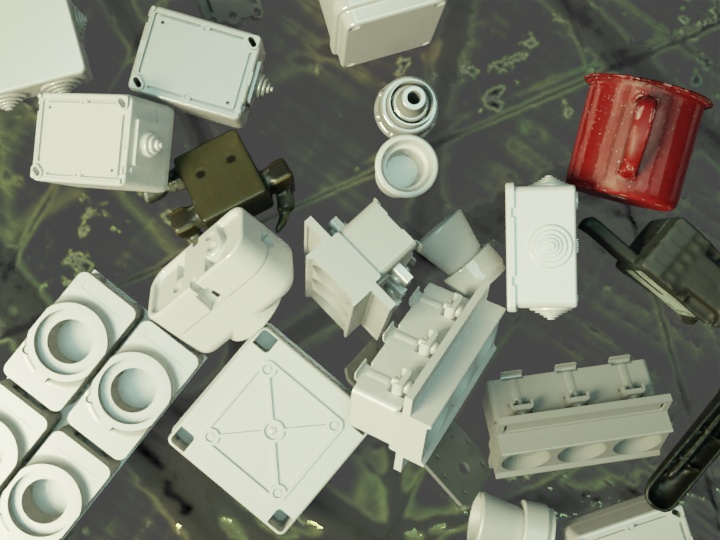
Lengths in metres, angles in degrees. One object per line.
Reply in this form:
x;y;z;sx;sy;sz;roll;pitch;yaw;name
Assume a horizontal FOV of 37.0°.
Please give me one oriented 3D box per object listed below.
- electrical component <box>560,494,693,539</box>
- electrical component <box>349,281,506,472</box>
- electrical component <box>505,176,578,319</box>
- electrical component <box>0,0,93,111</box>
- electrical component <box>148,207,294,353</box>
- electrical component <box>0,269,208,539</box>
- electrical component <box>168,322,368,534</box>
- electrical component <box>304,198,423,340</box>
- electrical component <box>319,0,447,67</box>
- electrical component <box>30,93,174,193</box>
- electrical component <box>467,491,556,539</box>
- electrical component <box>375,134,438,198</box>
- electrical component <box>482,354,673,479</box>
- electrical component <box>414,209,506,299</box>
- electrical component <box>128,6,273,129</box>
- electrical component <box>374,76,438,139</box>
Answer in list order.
0.189;0.207;0.782;0.096;0.061;0.061;-18;90;-3;electrical component
0.045;0.067;0.745;0.063;0.078;0.121;24;48;17;electrical component
0.130;-0.015;0.765;0.048;0.100;0.099;-1;89;9;electrical component
-0.246;-0.168;0.770;0.100;0.048;0.099;-15;90;-4;electrical component
-0.094;0.011;0.751;0.095;0.053;0.059;-38;122;21;electrical component
-0.210;0.104;0.761;0.105;0.060;0.186;38;87;-2;electrical component
-0.062;0.112;0.771;0.109;0.056;0.108;40;87;-2;electrical component
0.000;0.000;0.741;0.063;0.121;0.078;-43;83;-11;electrical component
0.014;-0.190;0.754;0.078;0.113;0.057;-17;87;-4;electrical component
-0.172;-0.088;0.752;0.096;0.061;0.061;6;91;26;electrical component
0.110;0.189;0.786;0.055;0.045;0.045;12;88;-3;electrical component
0.030;-0.071;0.776;0.044;0.065;0.044;0;89;-4;electrical component
0.153;0.105;0.777;0.121;0.078;0.063;-8;58;-4;electrical component
0.074;-0.010;0.788;0.045;0.045;0.055;-41;92;-3;electrical component
-0.108;-0.141;0.771;0.096;0.061;0.061;16;89;-2;electrical component
0.036;-0.119;0.779;0.048;0.062;0.048;0;89;-3;electrical component
